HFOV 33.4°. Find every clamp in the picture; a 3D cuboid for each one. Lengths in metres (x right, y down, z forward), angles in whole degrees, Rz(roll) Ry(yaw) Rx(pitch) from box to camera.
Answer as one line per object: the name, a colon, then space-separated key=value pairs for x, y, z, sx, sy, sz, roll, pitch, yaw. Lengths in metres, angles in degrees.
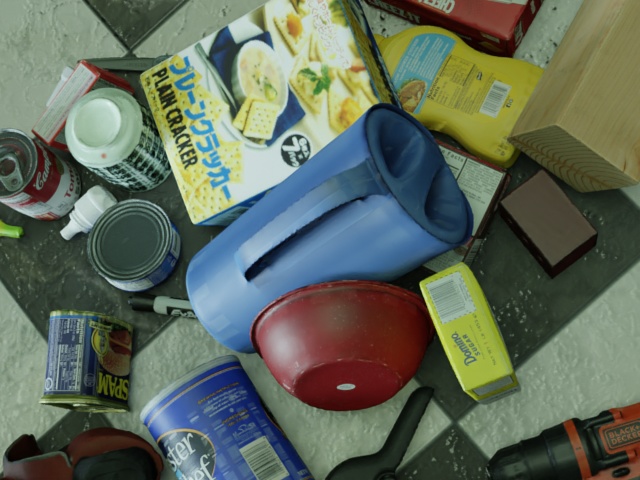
clamp: x=0.058 y=0.203 z=0.918 sx=0.171 sy=0.039 sz=0.120 roll=-19 pitch=66 yaw=-15

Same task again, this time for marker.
marker: x=-0.126 y=0.065 z=1.019 sx=0.121 sy=0.020 sz=0.020 roll=7 pitch=80 yaw=14

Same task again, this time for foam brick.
foam brick: x=0.201 y=-0.015 z=0.944 sx=0.051 sy=0.053 sz=0.078 roll=-37 pitch=72 yaw=3

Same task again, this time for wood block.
wood block: x=0.260 y=-0.153 z=0.916 sx=0.090 sy=0.090 sz=0.206 roll=33 pitch=78 yaw=-14

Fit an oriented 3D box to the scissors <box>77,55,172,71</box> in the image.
scissors: x=-0.148 y=-0.160 z=1.075 sx=0.202 sy=0.016 sz=0.096 roll=-11 pitch=76 yaw=11

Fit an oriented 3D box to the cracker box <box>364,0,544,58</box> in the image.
cracker box: x=0.154 y=-0.298 z=1.008 sx=0.164 sy=0.072 sz=0.213 roll=27 pitch=86 yaw=18

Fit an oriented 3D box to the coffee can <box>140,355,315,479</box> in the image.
coffee can: x=-0.079 y=0.187 z=0.938 sx=0.103 sy=0.102 sz=0.140 roll=-36 pitch=73 yaw=3

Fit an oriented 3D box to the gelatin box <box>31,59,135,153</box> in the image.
gelatin box: x=-0.232 y=-0.128 z=1.051 sx=0.030 sy=0.073 sz=0.089 roll=39 pitch=97 yaw=18

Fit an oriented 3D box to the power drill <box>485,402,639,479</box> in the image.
power drill: x=0.248 y=0.234 z=0.876 sx=0.184 sy=0.057 sz=0.188 roll=-19 pitch=74 yaw=7

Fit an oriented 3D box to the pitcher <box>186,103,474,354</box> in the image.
pitcher: x=-0.006 y=0.001 z=0.904 sx=0.243 sy=0.149 sz=0.145 roll=-34 pitch=32 yaw=30

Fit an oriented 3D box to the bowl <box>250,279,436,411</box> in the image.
bowl: x=0.021 y=0.100 z=0.900 sx=0.162 sy=0.162 sz=0.055 roll=-10 pitch=54 yaw=10

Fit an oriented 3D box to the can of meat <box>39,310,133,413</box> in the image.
can of meat: x=-0.213 y=0.114 z=0.987 sx=0.057 sy=0.102 sz=0.084 roll=-2 pitch=76 yaw=13

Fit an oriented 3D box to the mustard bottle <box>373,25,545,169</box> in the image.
mustard bottle: x=0.109 y=-0.146 z=0.991 sx=0.192 sy=0.058 sz=0.096 roll=26 pitch=85 yaw=16

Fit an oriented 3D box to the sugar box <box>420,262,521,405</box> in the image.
sugar box: x=0.126 y=0.082 z=0.876 sx=0.048 sy=0.176 sz=0.093 roll=-22 pitch=73 yaw=5

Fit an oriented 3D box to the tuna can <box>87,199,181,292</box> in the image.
tuna can: x=-0.178 y=0.006 z=1.029 sx=0.086 sy=0.033 sz=0.086 roll=-5 pitch=67 yaw=11

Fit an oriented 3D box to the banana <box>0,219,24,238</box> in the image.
banana: x=-0.361 y=-0.077 z=1.097 sx=0.069 sy=0.037 sz=0.198 roll=-20 pitch=75 yaw=-6

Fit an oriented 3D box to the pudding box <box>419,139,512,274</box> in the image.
pudding box: x=0.108 y=-0.028 z=0.965 sx=0.090 sy=0.039 sz=0.113 roll=27 pitch=97 yaw=18

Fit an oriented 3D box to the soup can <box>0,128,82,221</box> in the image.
soup can: x=-0.283 y=-0.061 z=1.039 sx=0.068 sy=0.102 sz=0.068 roll=-3 pitch=77 yaw=12
